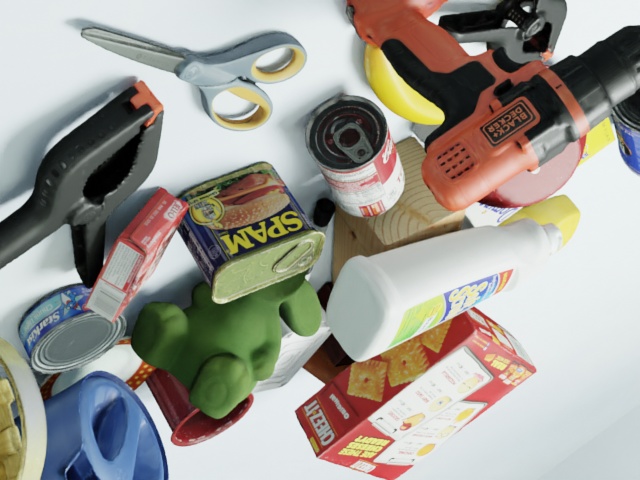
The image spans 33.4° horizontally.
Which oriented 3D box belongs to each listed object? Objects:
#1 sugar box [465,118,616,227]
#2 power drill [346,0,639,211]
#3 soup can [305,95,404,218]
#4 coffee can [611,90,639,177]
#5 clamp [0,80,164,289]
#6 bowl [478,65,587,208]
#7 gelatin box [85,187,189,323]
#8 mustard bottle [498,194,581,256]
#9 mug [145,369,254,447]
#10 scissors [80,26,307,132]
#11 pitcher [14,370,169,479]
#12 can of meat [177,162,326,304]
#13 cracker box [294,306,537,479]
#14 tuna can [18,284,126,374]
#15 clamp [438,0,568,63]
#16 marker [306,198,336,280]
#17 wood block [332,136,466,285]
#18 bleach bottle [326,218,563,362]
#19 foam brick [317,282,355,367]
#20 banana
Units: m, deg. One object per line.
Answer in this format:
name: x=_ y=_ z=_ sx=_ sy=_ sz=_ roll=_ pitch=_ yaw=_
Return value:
sugar box: x=0.221 y=-0.081 z=1.120 sx=0.176 sy=0.048 sz=0.093 roll=-39 pitch=154 yaw=9
power drill: x=0.118 y=-0.135 z=0.744 sx=0.184 sy=0.188 sz=0.057 roll=-34 pitch=153 yaw=4
soup can: x=0.032 y=-0.068 z=0.898 sx=0.068 sy=0.068 sz=0.102 roll=-33 pitch=155 yaw=-1
coffee can: x=0.361 y=-0.132 z=1.127 sx=0.103 sy=0.103 sz=0.140 roll=-37 pitch=154 yaw=6
clamp: x=-0.171 y=-0.027 z=0.770 sx=0.210 sy=0.036 sz=0.164 roll=-46 pitch=161 yaw=19
bowl: x=0.195 y=-0.084 z=1.017 sx=0.162 sy=0.055 sz=0.162 roll=-13 pitch=133 yaw=-14
gelatin box: x=-0.143 y=0.012 z=0.839 sx=0.089 sy=0.030 sz=0.073 roll=-56 pitch=-178 yaw=39
mustard bottle: x=0.214 y=0.004 z=1.222 sx=0.191 sy=0.058 sz=0.096 roll=-18 pitch=155 yaw=-43
mug: x=-0.127 y=0.155 z=1.084 sx=0.093 sy=0.081 sz=0.117 roll=-23 pitch=152 yaw=-22
scissors: x=-0.073 y=-0.129 z=0.732 sx=0.096 sy=0.016 sz=0.201 roll=-39 pitch=154 yaw=8
pitcher: x=-0.266 y=0.224 z=0.975 sx=0.243 sy=0.145 sz=0.149 roll=-27 pitch=138 yaw=14
can of meat: x=-0.061 y=-0.008 z=0.876 sx=0.102 sy=0.084 sz=0.057 roll=-21 pitch=151 yaw=-23
cracker box: x=0.103 y=0.158 z=1.137 sx=0.214 sy=0.072 sz=0.164 roll=-40 pitch=143 yaw=14
tuna can: x=-0.210 y=0.075 z=0.905 sx=0.086 sy=0.034 sz=0.086 roll=-26 pitch=154 yaw=-14
clamp: x=0.156 y=-0.180 z=0.879 sx=0.120 sy=0.039 sz=0.171 roll=-35 pitch=154 yaw=4
marker: x=-0.007 y=0.001 z=1.029 sx=0.020 sy=0.020 sz=0.121 roll=-19 pitch=151 yaw=-28
wood block: x=0.071 y=0.007 z=1.047 sx=0.090 sy=0.091 sz=0.206 roll=-27 pitch=154 yaw=-15
bleach bottle: x=0.128 y=0.028 z=0.972 sx=0.250 sy=0.068 sz=0.103 roll=-20 pitch=151 yaw=-31
foam brick: x=0.028 y=0.091 z=1.158 sx=0.051 sy=0.078 sz=0.053 roll=-3 pitch=143 yaw=-47
banana: x=0.090 y=-0.130 z=0.898 sx=0.197 sy=0.037 sz=0.070 roll=-2 pitch=122 yaw=-50
